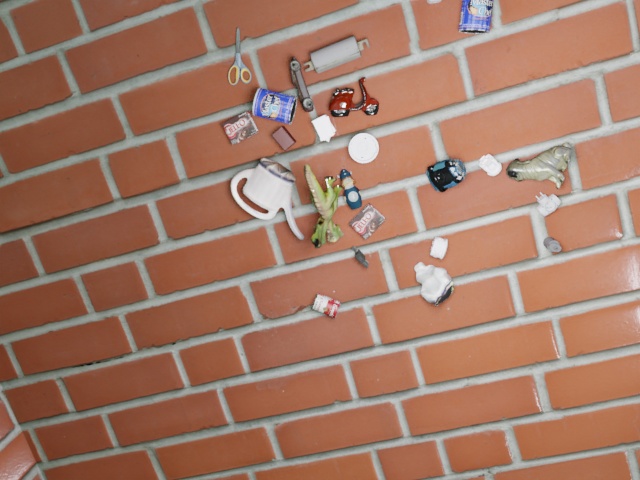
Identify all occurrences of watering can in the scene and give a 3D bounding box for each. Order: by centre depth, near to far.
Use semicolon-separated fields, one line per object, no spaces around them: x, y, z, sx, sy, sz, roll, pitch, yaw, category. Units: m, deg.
-0.165;-0.166;1.938;0.347;0.105;0.222;32;104;-1;watering can

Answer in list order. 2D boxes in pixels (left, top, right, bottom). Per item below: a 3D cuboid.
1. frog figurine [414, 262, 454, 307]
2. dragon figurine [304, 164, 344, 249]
0.426;0.160;1.970;0.162;0.123;0.135;41;119;32;frog figurine
0.006;-0.092;1.826;0.122;0.406;0.246;-3;75;21;dragon figurine
